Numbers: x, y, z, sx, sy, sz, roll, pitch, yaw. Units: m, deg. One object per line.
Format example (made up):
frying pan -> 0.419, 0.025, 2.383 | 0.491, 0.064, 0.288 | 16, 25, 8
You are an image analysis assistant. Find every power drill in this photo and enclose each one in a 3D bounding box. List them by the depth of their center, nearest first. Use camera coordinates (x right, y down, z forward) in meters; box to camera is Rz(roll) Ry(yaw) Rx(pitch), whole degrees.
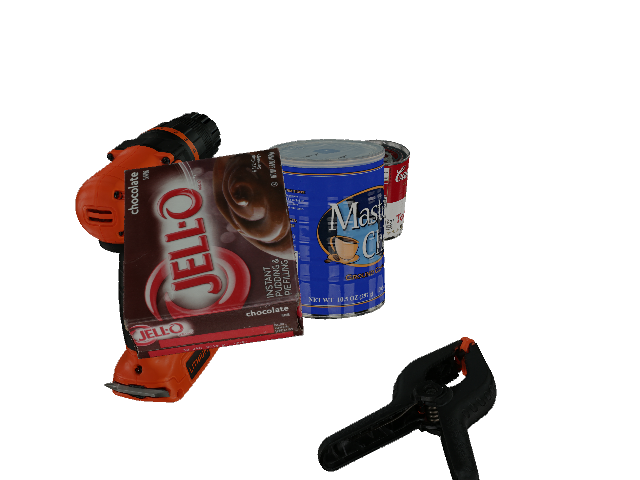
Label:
power drill -> -0.116, 0.010, 0.793 | 0.057, 0.188, 0.184 | 4, 24, 18

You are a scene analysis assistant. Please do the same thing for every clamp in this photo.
clamp -> 0.091, 0.131, 0.796 | 0.120, 0.039, 0.171 | 18, 39, 32

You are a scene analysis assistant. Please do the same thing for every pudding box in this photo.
pudding box -> -0.060, 0.005, 0.579 | 0.090, 0.113, 0.039 | -8, -43, -1

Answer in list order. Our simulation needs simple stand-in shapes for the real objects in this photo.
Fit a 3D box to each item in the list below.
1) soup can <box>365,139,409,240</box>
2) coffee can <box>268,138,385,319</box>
soup can -> 0.067, -0.059, 1.256 | 0.068, 0.102, 0.068 | 2, 28, -1
coffee can -> 0.006, -0.013, 0.948 | 0.103, 0.140, 0.103 | -1, 15, 0
